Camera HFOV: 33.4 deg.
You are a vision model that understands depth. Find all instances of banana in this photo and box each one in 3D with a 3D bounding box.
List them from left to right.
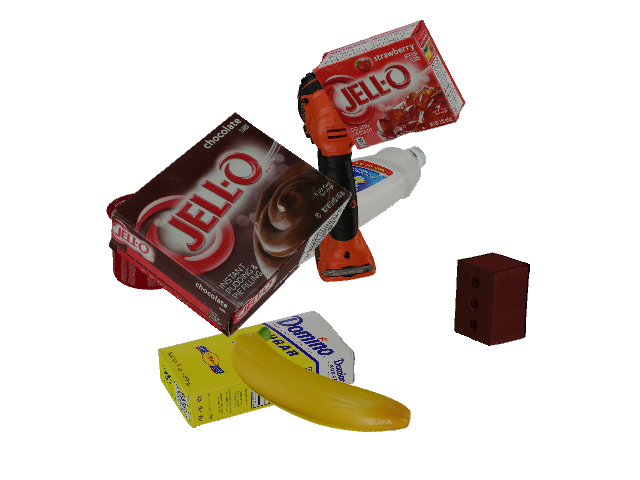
[{"bbox_3d":[-0.016,0.110,0.851,0.069,0.037,0.198,-24,32,-31],"label":"banana"}]

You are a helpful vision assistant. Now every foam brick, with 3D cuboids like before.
[{"bbox_3d":[0.168,0.057,1.050,0.051,0.078,0.053,-11,19,-35],"label":"foam brick"}]

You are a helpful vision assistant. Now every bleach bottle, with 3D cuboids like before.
[{"bbox_3d":[0.030,-0.059,1.312,0.250,0.068,0.103,-31,44,-34],"label":"bleach bottle"}]

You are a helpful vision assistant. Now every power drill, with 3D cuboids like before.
[{"bbox_3d":[0.011,-0.067,1.058,0.057,0.188,0.184,-9,22,-1],"label":"power drill"}]

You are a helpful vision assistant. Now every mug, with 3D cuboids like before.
[{"bbox_3d":[-0.197,-0.003,1.189,0.093,0.081,0.117,-18,34,-38],"label":"mug"}]

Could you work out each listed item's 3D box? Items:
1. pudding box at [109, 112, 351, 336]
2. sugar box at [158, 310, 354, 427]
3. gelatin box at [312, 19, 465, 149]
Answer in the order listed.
[{"bbox_3d":[-0.051,-0.012,0.611,0.090,0.039,0.113,36,50,11],"label":"pudding box"},{"bbox_3d":[-0.064,0.125,1.066,0.176,0.048,0.093,-15,32,-22],"label":"sugar box"},{"bbox_3d":[0.049,-0.111,0.777,0.089,0.073,0.030,-13,32,34],"label":"gelatin box"}]
